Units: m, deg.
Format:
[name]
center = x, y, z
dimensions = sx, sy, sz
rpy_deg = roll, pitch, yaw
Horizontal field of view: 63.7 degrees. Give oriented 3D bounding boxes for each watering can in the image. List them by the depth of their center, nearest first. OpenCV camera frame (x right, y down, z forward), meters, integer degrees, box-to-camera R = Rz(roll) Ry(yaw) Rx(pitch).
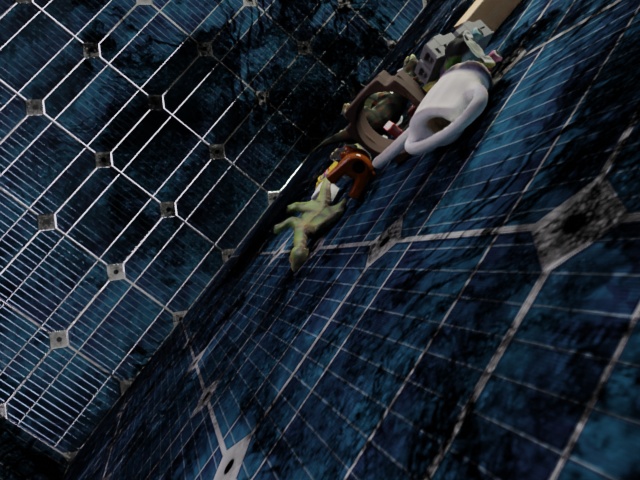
[watering can]
center = 0.248, -0.267, 1.134
dimensions = 0.227, 0.103, 0.345
rpy_deg = -54, 17, -20

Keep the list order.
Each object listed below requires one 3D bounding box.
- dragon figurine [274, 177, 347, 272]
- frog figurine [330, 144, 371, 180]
[dragon figurine]
center = 0.005, -0.080, 1.592
dimensions = 0.242, 0.120, 0.416
rpy_deg = 2, 53, 54
[frog figurine]
center = 0.117, -0.259, 1.706
dimensions = 0.138, 0.123, 0.157
rpy_deg = -61, -24, -8
